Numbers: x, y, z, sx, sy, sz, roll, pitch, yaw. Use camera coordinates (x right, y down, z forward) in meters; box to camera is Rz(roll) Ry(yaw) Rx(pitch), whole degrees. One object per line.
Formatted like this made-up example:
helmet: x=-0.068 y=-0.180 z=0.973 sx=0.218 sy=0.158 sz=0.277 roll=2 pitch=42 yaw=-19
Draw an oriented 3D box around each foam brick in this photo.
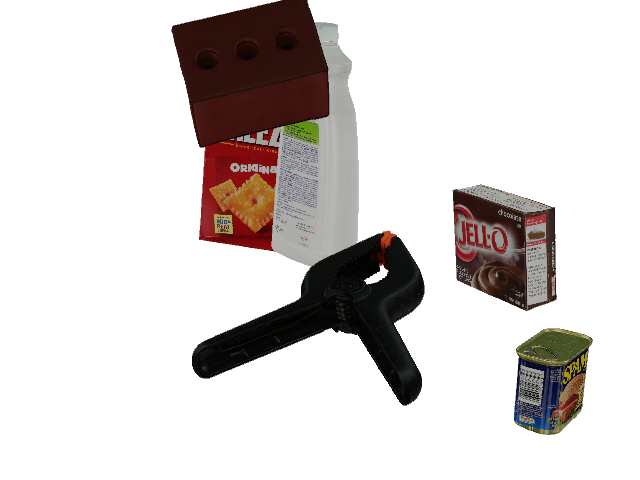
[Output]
foam brick: x=-0.038 y=-0.094 z=0.594 sx=0.078 sy=0.053 sz=0.051 roll=-15 pitch=-21 yaw=-3

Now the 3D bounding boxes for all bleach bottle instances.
bleach bottle: x=0.002 y=-0.102 z=1.131 sx=0.103 sy=0.251 sz=0.067 roll=20 pitch=24 yaw=39

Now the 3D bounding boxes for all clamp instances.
clamp: x=0.010 y=0.050 z=0.786 sx=0.165 sy=0.036 sz=0.209 roll=2 pitch=27 yaw=16

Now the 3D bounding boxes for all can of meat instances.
can of meat: x=0.247 y=0.150 z=1.138 sx=0.058 sy=0.084 sz=0.101 roll=12 pitch=18 yaw=32

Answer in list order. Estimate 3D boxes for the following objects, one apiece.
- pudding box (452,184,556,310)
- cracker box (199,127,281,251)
pudding box: x=0.165 y=0.004 z=0.963 sx=0.039 sy=0.090 sz=0.114 roll=-14 pitch=19 yaw=-26
cracker box: x=-0.082 y=-0.095 z=1.528 sx=0.164 sy=0.214 sz=0.072 roll=9 pitch=22 yaw=7
